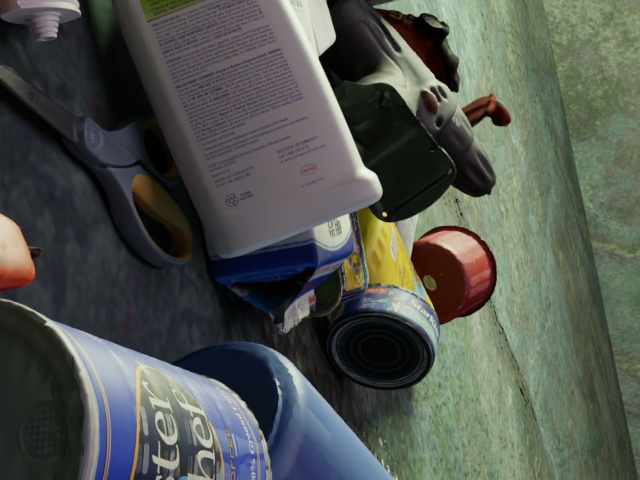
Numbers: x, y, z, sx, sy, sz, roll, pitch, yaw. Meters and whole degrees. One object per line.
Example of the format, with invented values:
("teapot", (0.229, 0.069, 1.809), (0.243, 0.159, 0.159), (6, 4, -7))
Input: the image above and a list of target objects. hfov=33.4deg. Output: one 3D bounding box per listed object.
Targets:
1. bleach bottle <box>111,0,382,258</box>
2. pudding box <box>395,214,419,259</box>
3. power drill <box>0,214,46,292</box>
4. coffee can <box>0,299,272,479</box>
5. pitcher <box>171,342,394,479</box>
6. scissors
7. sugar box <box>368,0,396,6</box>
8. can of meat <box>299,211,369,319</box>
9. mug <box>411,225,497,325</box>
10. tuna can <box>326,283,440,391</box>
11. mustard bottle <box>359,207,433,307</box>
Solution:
("bleach bottle", (-0.056, -0.122, 0.582), (0.068, 0.102, 0.251), (-166, -125, -81))
("pudding box", (0.053, -0.038, 0.959), (0.090, 0.039, 0.113), (-73, 144, -51))
("power drill", (-0.163, -0.070, 0.359), (0.184, 0.057, 0.187), (3, 78, -70))
("coffee can", (-0.093, 0.088, 0.407), (0.140, 0.103, 0.103), (38, 46, -62))
("pitcher", (-0.014, 0.172, 0.570), (0.149, 0.145, 0.242), (-97, 161, -47))
("scissors", (-0.114, -0.062, 0.549), (0.201, 0.016, 0.096), (59, 27, -45))
("sugar box", (0.013, -0.239, 0.866), (0.176, 0.093, 0.048), (19, 64, -68))
("can of meat", (-0.005, 0.001, 0.756), (0.083, 0.057, 0.102), (-7, 88, -72))
("mug", (0.109, 0.047, 1.020), (0.081, 0.093, 0.117), (-16, 132, -65))
("tuna can", (0.048, 0.076, 0.821), (0.033, 0.086, 0.086), (-72, 146, -49))
("mustard bottle", (0.056, 0.044, 0.897), (0.191, 0.058, 0.096), (60, 24, -43))
